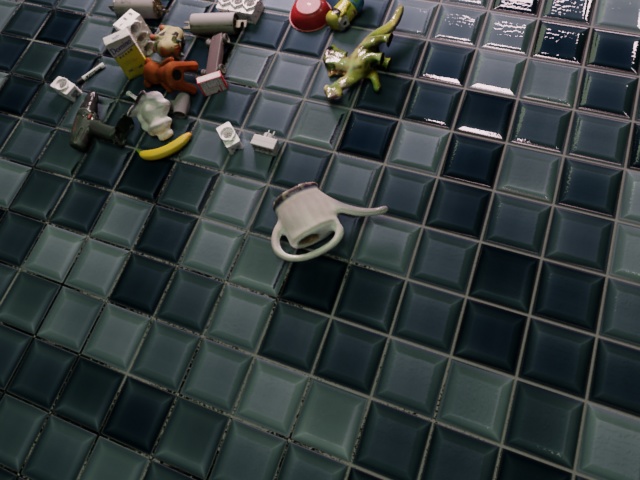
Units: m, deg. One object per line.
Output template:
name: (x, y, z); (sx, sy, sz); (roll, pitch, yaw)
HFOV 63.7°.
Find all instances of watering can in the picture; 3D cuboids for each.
watering can: (0.005, -0.076, 1.505); (0.348, 0.228, 0.102); (-28, -24, -3)

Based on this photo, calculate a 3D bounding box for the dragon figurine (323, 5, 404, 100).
dragon figurine: (0.122, -0.627, 1.727); (0.243, 0.417, 0.120); (12, -22, 22)

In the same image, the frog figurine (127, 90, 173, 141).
frog figurine: (-0.554, -0.421, 1.750); (0.158, 0.136, 0.124); (40, 12, -12)
